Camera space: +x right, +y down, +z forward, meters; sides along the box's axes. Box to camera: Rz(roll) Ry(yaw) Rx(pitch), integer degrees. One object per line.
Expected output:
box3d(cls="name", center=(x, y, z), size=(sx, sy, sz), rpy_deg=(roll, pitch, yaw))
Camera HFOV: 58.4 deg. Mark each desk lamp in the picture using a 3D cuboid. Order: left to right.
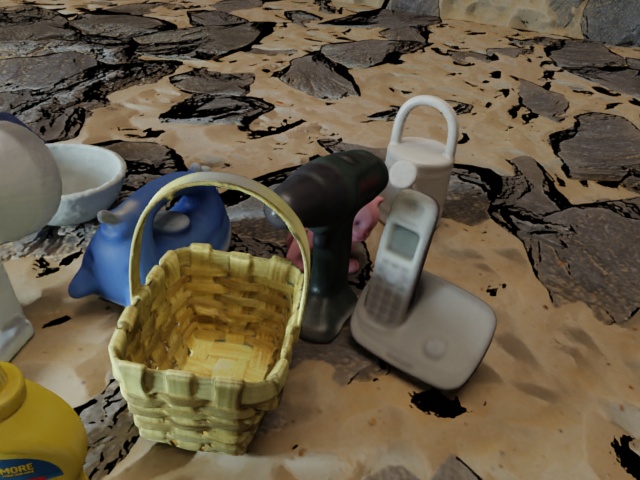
box3d(cls="desk lamp", center=(-0.335, 0.013, 0.535), size=(0.118, 0.214, 0.203), rpy_deg=(9, 33, 4))

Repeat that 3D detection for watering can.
box3d(cls="watering can", center=(0.145, -0.111, 0.831), size=(0.101, 0.194, 0.173), rpy_deg=(6, 33, 0))

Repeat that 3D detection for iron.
box3d(cls="iron", center=(-0.177, -0.022, 0.684), size=(0.118, 0.141, 0.259), rpy_deg=(17, 34, 15))

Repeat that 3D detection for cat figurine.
box3d(cls="cat figurine", center=(0.021, -0.022, 0.742), size=(0.128, 0.118, 0.067), rpy_deg=(1, 33, -9))

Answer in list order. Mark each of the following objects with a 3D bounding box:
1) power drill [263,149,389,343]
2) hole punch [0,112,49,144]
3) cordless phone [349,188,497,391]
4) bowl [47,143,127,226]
box3d(cls="power drill", center=(0.006, 0.002, 0.619), size=(0.075, 0.208, 0.230), rpy_deg=(19, 35, 19))
box3d(cls="hole punch", center=(-0.460, -0.131, 0.845), size=(0.101, 0.091, 0.109), rpy_deg=(17, 34, 16))
box3d(cls="cordless phone", center=(0.113, 0.049, 0.588), size=(0.147, 0.185, 0.094), rpy_deg=(24, 37, 25))
box3d(cls="bowl", center=(-0.348, -0.067, 0.783), size=(0.167, 0.075, 0.167), rpy_deg=(5, 33, -3))
